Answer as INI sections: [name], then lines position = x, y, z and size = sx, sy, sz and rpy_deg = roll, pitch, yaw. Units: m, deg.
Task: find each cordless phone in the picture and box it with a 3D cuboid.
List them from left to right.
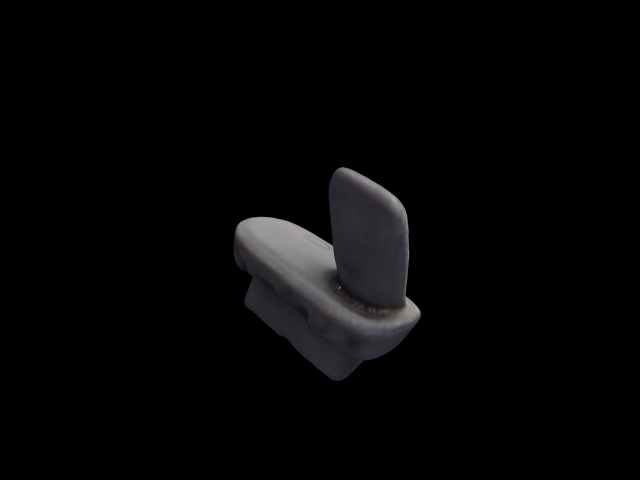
[cordless phone]
position = 0.004, 0.001, 0.400
size = 0.147, 0.185, 0.094
rpy_deg = 32, 58, 23
